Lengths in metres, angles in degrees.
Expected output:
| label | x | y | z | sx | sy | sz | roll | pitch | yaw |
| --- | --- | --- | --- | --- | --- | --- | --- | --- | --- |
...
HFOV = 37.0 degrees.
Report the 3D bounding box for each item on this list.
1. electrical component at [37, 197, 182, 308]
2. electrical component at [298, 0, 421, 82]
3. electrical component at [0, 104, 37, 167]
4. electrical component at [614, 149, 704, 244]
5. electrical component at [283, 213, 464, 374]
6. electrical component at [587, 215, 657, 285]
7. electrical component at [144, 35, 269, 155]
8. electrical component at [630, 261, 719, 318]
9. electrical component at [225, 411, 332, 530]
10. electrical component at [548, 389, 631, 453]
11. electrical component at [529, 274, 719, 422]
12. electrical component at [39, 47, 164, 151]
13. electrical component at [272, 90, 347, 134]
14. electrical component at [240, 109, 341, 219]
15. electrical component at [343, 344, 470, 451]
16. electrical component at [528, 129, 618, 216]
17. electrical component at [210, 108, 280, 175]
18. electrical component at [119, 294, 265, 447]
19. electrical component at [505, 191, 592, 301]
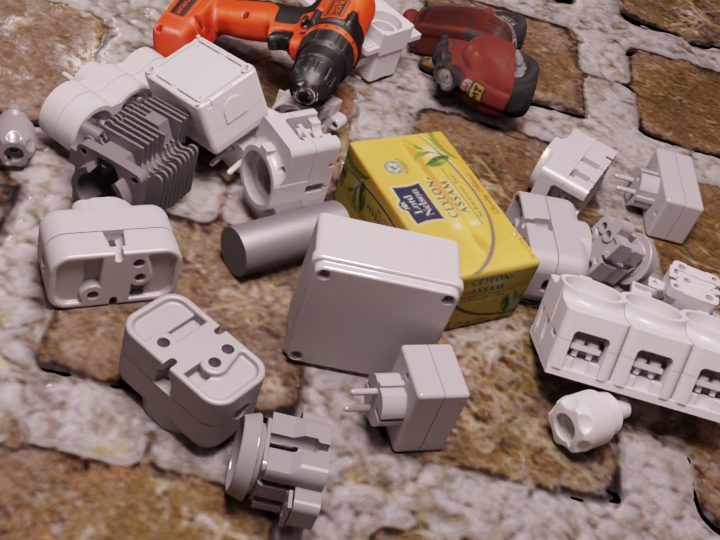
| label | x | y | z | sx | sy | sz | roll | pitch | yaw |
| --- | --- | --- | --- | --- | --- | --- | --- | --- | --- |
| electrical component | -0.186 | -0.014 | 0.794 | 0.095 | 0.053 | 0.059 | -5 | 48 | -25 |
| electrical component | -0.010 | -0.252 | 1.098 | 0.079 | 0.063 | 0.121 | -27 | 60 | -39 |
| electrical component | -0.282 | -0.113 | 0.874 | 0.035 | 0.035 | 0.061 | 2 | 43 | -19 |
| electrical component | 0.282 | -0.076 | 1.039 | 0.076 | 0.047 | 0.083 | 14 | 43 | -6 |
| electrical component | 0.008 | 0.022 | 0.788 | 0.109 | 0.108 | 0.056 | 12 | 45 | -9 |
| electrical component | 0.227 | -0.014 | 0.947 | 0.055 | 0.066 | 0.048 | 18 | 39 | -32 |
| electrical component | -0.131 | -0.147 | 0.901 | 0.062 | 0.061 | 0.096 | -39 | 51 | -21 |
| electrical component | 0.272 | 0.030 | 0.914 | 0.081 | 0.063 | 0.042 | 22 | 43 | 1 |
| electrical component | -0.054 | 0.125 | 0.698 | 0.057 | 0.058 | 0.078 | 15 | 43 | -10 |
| electrical component | 0.177 | 0.111 | 0.810 | 0.062 | 0.043 | 0.043 | -12 | 51 | -32 |
| electrical component | 0.219 | 0.056 | 0.844 | 0.150 | 0.061 | 0.089 | 16 | 17 | -4 |
| electrical component | -0.223 | -0.154 | 0.925 | 0.074 | 0.052 | 0.138 | 35 | 44 | 16 |
| electrical component | -0.052 | -0.141 | 0.983 | 0.066 | 0.048 | 0.055 | 31 | 36 | 11 |
| electrical component | -0.061 | -0.081 | 0.883 | 0.056 | 0.089 | 0.050 | -15 | 53 | -32 |
| electrical component | 0.027 | 0.091 | 0.757 | 0.077 | 0.065 | 0.047 | 1 | 46 | -20 |
| electrical component | 0.197 | -0.089 | 1.018 | 0.056 | 0.050 | 0.089 | 31 | 44 | 12 |
| electrical component | -0.097 | -0.109 | 0.932 | 0.077 | 0.044 | 0.079 | 28 | 55 | 22 |
| electrical component | -0.116 | 0.071 | 0.729 | 0.095 | 0.059 | 0.054 | 38 | 45 | 18 |
| electrical component | 0.162 | -0.019 | 0.929 | 0.059 | 0.053 | 0.095 | 10 | 43 | -11 |
